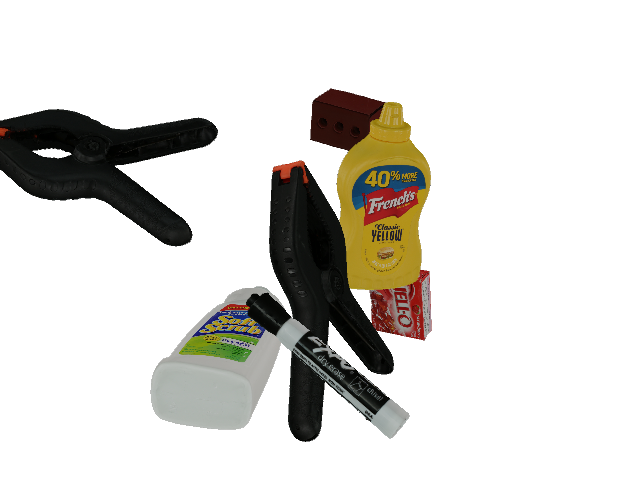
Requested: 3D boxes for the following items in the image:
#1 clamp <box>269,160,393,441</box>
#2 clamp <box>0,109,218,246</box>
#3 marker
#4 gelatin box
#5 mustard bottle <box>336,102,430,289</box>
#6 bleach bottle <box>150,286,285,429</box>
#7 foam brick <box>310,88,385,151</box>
[{"bbox_3d":[0.004,0.040,0.862,0.036,0.210,0.164,-10,1,28],"label":"clamp"},{"bbox_3d":[-0.159,-0.064,0.791,0.171,0.039,0.120,19,44,1],"label":"clamp"},{"bbox_3d":[0.002,0.073,0.645,0.121,0.020,0.020,39,11,14],"label":"marker"},{"bbox_3d":[0.100,0.076,1.340,0.073,0.089,0.030,10,31,27],"label":"gelatin box"},{"bbox_3d":[0.063,-0.046,1.086,0.096,0.192,0.058,-2,23,-17],"label":"mustard bottle"},{"bbox_3d":[-0.094,0.106,1.113,0.102,0.068,0.250,8,20,5],"label":"bleach bottle"},{"bbox_3d":[0.033,-0.144,1.283,0.078,0.053,0.051,17,32,22],"label":"foam brick"}]
